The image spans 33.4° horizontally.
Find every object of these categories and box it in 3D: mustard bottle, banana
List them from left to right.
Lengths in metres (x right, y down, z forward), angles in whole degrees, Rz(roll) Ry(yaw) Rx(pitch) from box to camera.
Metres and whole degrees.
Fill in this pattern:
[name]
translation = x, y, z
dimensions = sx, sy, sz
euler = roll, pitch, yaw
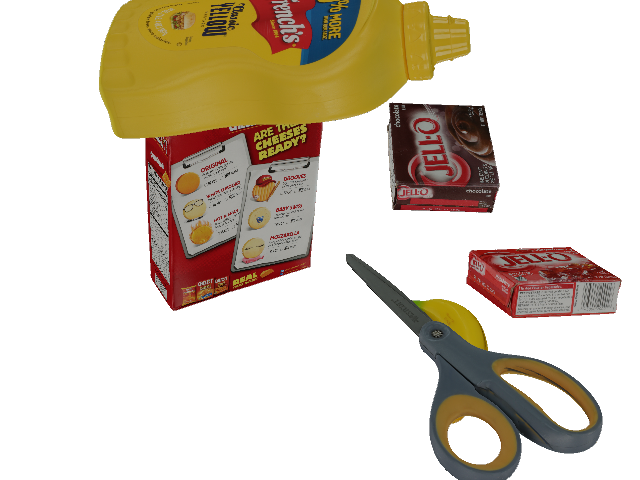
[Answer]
[mustard bottle]
translation = -0.016, -0.101, 0.573
dimensions = 0.192, 0.058, 0.096
euler = -3, 41, 9
[banana]
translation = 0.141, 0.116, 1.108
dimensions = 0.069, 0.037, 0.198
euler = -25, 31, 7

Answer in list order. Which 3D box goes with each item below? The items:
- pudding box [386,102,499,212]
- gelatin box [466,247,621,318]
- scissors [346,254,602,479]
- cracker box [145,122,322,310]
[pudding box]
translation = 0.106, -0.075, 0.955
dimensions = 0.090, 0.039, 0.113
euler = 2, 44, -3
[gelatin box]
translation = 0.163, 0.029, 0.786
dimensions = 0.089, 0.030, 0.073
euler = -1, 18, -18
[scissors]
translation = 0.058, 0.069, 0.592
dimensions = 0.202, 0.016, 0.096
euler = 27, 50, 37
[cracker box]
translation = -0.088, -0.051, 1.058
dimensions = 0.164, 0.214, 0.072
euler = -17, 42, -26
